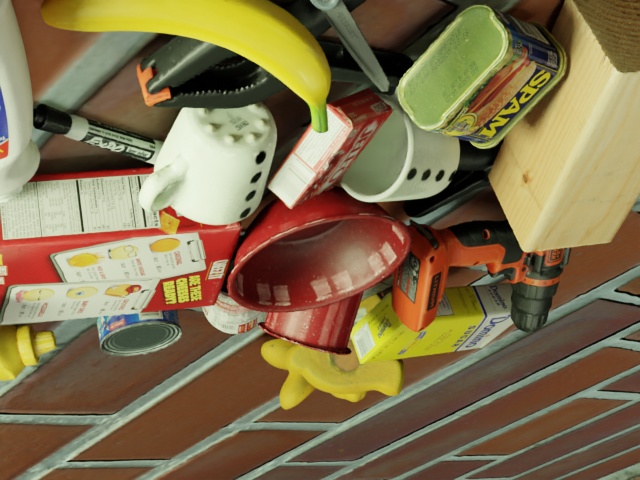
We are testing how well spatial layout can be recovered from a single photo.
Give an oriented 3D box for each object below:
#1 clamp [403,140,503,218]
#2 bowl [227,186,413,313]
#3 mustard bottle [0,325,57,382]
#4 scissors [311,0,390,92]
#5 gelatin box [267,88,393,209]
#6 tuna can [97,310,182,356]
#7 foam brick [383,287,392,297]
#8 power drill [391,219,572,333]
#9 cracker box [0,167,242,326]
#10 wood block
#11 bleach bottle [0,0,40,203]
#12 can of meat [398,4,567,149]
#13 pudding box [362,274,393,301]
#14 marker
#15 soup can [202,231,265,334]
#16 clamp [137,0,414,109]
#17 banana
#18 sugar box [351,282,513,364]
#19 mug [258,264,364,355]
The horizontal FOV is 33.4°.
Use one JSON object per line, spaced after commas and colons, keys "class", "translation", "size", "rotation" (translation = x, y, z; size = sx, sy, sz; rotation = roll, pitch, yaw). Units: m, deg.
{"class": "clamp", "translation": [0.149, -0.074, 0.958], "size": [0.171, 0.039, 0.120], "rotation": [-20, 160, 5]}
{"class": "bowl", "translation": [-0.006, 0.001, 0.905], "size": [0.162, 0.055, 0.162], "rotation": [-14, 152, -8]}
{"class": "mustard bottle", "translation": [-0.358, 0.120, 1.058], "size": [0.191, 0.058, 0.096], "rotation": [-12, 155, -6]}
{"class": "scissors", "translation": [0.012, -0.168, 0.651], "size": [0.096, 0.016, 0.201], "rotation": [-37, 134, 25]}
{"class": "gelatin box", "translation": [0.009, -0.070, 0.813], "size": [0.089, 0.030, 0.073], "rotation": [-51, 169, 30]}
{"class": "tuna can", "translation": [-0.190, 0.090, 1.120], "size": [0.086, 0.034, 0.086], "rotation": [-12, 156, -6]}
{"class": "foam brick", "translation": [0.099, 0.053, 1.181], "size": [0.053, 0.051, 0.078], "rotation": [-20, 155, 10]}
{"class": "power drill", "translation": [0.164, 0.032, 1.066], "size": [0.187, 0.057, 0.184], "rotation": [-14, 125, -25]}
{"class": "cracker box", "translation": [-0.185, 0.005, 0.887], "size": [0.213, 0.072, 0.164], "rotation": [-5, 156, -16]}
{"class": "wood block", "translation": [0.217, -0.091, 0.852], "size": [0.090, 0.091, 0.206], "rotation": [-7, 144, -17]}
{"class": "bleach bottle", "translation": [-0.224, -0.091, 0.683], "size": [0.102, 0.068, 0.251], "rotation": [-10, 157, -6]}
{"class": "can of meat", "translation": [0.118, -0.120, 0.786], "size": [0.083, 0.057, 0.102], "rotation": [5, 135, -51]}
{"class": "pudding box", "translation": [0.040, 0.024, 1.103], "size": [0.090, 0.039, 0.113], "rotation": [-27, 150, 26]}
{"class": "marker", "translation": [-0.163, -0.078, 0.795], "size": [0.020, 0.020, 0.120], "rotation": [-32, 151, 32]}
{"class": "soup can", "translation": [-0.081, 0.044, 1.041], "size": [0.068, 0.068, 0.102], "rotation": [-9, 155, -12]}
{"class": "clamp", "translation": [-0.020, -0.130, 0.742], "size": [0.210, 0.036, 0.164], "rotation": [-20, 155, 1]}
{"class": "banana", "translation": [-0.070, -0.128, 0.663], "size": [0.197, 0.037, 0.070], "rotation": [21, 109, -14]}
{"class": "sugar box", "translation": [0.129, 0.089, 1.153], "size": [0.175, 0.048, 0.093], "rotation": [-1, 149, -32]}
{"class": "mug", "translation": [0.004, 0.057, 1.019], "size": [0.093, 0.081, 0.117], "rotation": [19, -176, 37]}
